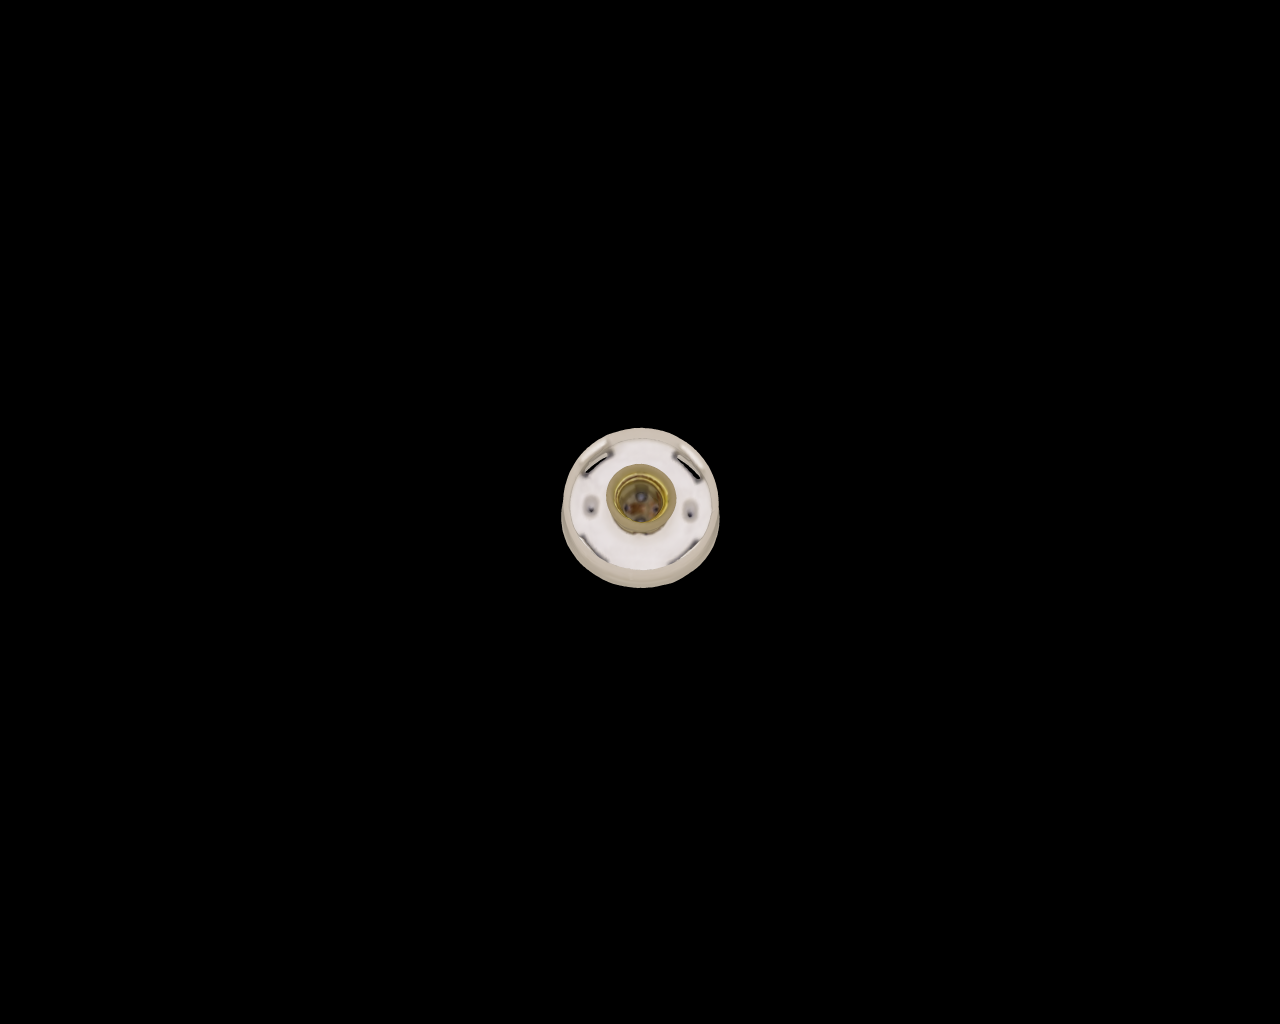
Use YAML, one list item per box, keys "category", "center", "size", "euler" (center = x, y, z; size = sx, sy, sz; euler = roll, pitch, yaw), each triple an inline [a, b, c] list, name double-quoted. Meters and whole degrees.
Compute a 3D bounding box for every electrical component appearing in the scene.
- category: "electrical component"
  center: [0.001, -0.003, 0.650]
  size: [0.099, 0.099, 0.064]
  euler: [0, -15, 0]
